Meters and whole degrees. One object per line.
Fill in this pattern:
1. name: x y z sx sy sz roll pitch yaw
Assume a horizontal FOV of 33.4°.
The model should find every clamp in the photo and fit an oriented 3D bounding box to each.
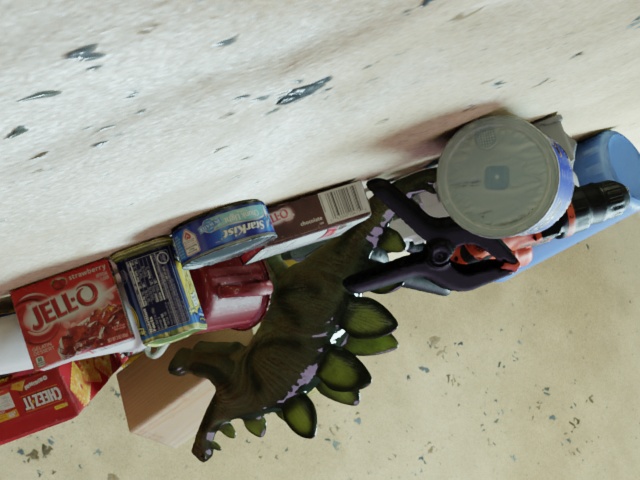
1. clamp: 0.064 0.038 1.334 0.165 0.036 0.209 -10 151 21
2. clamp: 0.106 0.017 1.044 0.039 0.171 0.120 -85 -164 -62

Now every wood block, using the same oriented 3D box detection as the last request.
1. wood block: -0.140 0.158 1.312 0.206 0.091 0.090 -37 140 18

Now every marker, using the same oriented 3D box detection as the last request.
1. marker: 0.076 -0.002 1.276 0.121 0.020 0.020 15 158 -25

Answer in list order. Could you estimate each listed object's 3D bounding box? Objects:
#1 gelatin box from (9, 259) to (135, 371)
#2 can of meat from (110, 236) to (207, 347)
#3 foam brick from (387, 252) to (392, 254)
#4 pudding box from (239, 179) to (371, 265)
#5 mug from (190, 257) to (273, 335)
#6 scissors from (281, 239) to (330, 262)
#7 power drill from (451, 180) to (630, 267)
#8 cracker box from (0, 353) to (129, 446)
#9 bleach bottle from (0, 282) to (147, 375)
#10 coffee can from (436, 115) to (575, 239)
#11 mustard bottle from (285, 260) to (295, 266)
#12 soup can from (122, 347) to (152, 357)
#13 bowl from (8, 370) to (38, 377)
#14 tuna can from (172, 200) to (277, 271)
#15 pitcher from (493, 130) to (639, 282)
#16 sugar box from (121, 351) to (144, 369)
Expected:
1. gelatin box: -0.213 0.065 0.918 0.089 0.073 0.030 -19 173 -5
2. can of meat: -0.140 0.048 0.949 0.057 0.084 0.102 -19 175 -1
3. foam brick: 0.114 -0.021 1.334 0.078 0.051 0.052 -23 175 32
4. pudding box: -0.019 -0.015 1.001 0.113 0.039 0.090 -16 174 -20
5. mug: -0.100 0.049 1.048 0.117 0.093 0.081 1 -176 40
6. scissors: -0.008 0.002 1.248 0.202 0.016 0.096 11 -119 53
7. power drill: 0.223 -0.010 1.159 0.184 0.057 0.188 -13 168 -12
8. cracker box: -0.345 0.177 1.312 0.164 0.072 0.213 -20 -172 10
9. bleach bottle: -0.279 0.091 0.958 0.103 0.068 0.250 -5 -176 44
10. coffee can: 0.168 -0.054 0.950 0.103 0.103 0.140 -22 174 18
11. mustard bottle: -0.046 0.045 1.375 0.096 0.058 0.191 -31 168 38
12. soup can: -0.189 0.087 1.244 0.102 0.068 0.069 -18 174 -22
13. bowl: -0.285 0.102 1.121 0.162 0.055 0.162 -20 174 -2
14. tuna can: -0.082 -0.004 0.907 0.086 0.034 0.086 -19 174 -2
15. pitcher: 0.308 -0.047 1.395 0.243 0.145 0.149 -29 -157 41
16. sugar box: -0.178 0.115 1.418 0.176 0.093 0.048 -20 132 20
